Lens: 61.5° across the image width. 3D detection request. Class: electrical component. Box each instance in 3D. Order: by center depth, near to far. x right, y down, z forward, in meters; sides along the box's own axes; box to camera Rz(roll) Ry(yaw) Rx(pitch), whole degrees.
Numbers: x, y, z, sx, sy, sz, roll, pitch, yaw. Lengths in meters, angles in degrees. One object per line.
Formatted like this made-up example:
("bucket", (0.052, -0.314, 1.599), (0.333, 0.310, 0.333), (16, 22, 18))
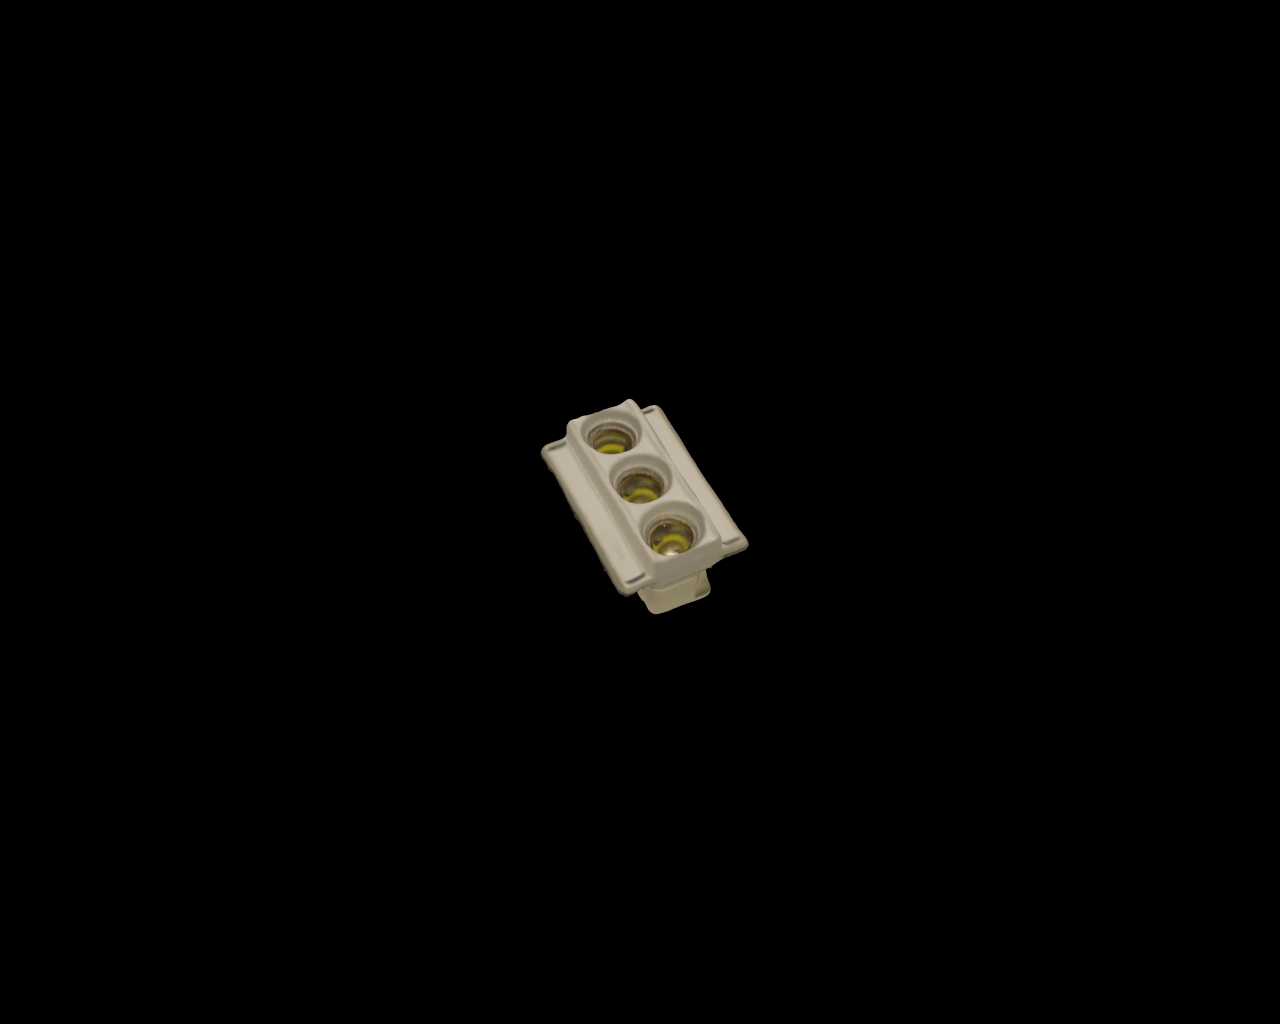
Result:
("electrical component", (0.001, -0.003, 0.650), (0.079, 0.121, 0.063), (-21, -36, -16))
